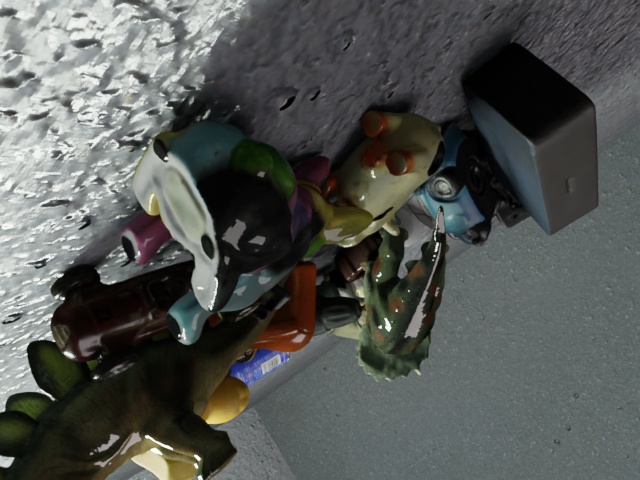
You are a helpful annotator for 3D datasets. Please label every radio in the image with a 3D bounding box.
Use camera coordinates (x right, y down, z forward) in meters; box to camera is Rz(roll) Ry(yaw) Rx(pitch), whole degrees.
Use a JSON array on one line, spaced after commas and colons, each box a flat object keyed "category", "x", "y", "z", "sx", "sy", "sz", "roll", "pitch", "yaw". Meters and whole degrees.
[{"category": "radio", "x": 0.246, "y": -0.108, "z": 0.620, "sx": 0.073, "sy": 0.131, "sz": 0.229, "roll": -35, "pitch": 146, "yaw": 8}]

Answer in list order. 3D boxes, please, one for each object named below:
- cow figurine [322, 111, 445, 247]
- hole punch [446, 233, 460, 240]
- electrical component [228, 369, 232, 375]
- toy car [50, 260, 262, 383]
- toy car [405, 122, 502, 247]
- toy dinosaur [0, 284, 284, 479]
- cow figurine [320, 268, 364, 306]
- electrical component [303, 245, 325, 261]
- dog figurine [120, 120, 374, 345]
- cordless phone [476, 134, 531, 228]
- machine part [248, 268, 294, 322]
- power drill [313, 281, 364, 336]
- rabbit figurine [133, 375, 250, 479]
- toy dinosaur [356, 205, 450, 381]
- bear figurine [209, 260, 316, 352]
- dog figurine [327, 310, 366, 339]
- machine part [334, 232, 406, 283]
[{"category": "cow figurine", "x": 0.063, "y": -0.059, "z": 0.590, "sx": 0.127, "sy": 0.085, "sz": 0.195, "roll": -15, "pitch": 156, "yaw": -38}, {"category": "hole punch", "x": 0.238, "y": -0.080, "z": 0.939, "sx": 0.142, "sy": 0.092, "sz": 0.115, "roll": -37, "pitch": 130, "yaw": 26}, {"category": "electrical component", "x": -0.181, "y": 0.186, "z": 0.886, "sx": 0.021, "sy": 0.094, "sz": 0.063, "roll": -15, "pitch": 119, "yaw": -51}, {"category": "toy car", "x": -0.133, "y": 0.049, "z": 0.479, "sx": 0.202, "sy": 0.089, "sz": 0.053, "roll": -19, "pitch": 163, "yaw": -44}, {"category": "toy car", "x": 0.165, "y": -0.066, "z": 0.709, "sx": 0.103, "sy": 0.161, "sz": 0.109, "roll": -9, "pitch": -142, "yaw": 41}, {"category": "toy dinosaur", "x": -0.166, "y": 0.153, "z": 0.519, "sx": 0.471, "sy": 0.198, "sz": 0.105, "roll": -31, "pitch": 168, "yaw": -42}, {"category": "cow figurine", "x": 0.046, "y": 0.087, "z": 1.052, "sx": 0.068, "sy": 0.098, "sz": 0.167, "roll": -44, "pitch": -177, "yaw": 17}, {"category": "electrical component", "x": -0.001, "y": -0.002, "z": 0.703, "sx": 0.102, "sy": 0.045, "sz": 0.078, "roll": -21, "pitch": 159, "yaw": -44}, {"category": "dog figurine", "x": -0.035, "y": -0.027, "z": 0.428, "sx": 0.219, "sy": 0.108, "sz": 0.191, "roll": -28, "pitch": 163, "yaw": -42}, {"category": "cordless phone", "x": 0.219, "y": -0.069, "z": 0.779, "sx": 0.184, "sy": 0.146, "sz": 0.089, "roll": -27, "pitch": 179, "yaw": -6}, {"category": "machine part", "x": -0.059, "y": 0.034, "z": 0.603, "sx": 0.139, "sy": 0.084, "sz": 0.039, "roll": -55, "pitch": 165, "yaw": -51}, {"category": "power drill", "x": -0.022, "y": 0.120, "z": 0.874, "sx": 0.232, "sy": 0.086, "sz": 0.207, "roll": -13, "pitch": -176, "yaw": 16}, {"category": "rabbit figurine", "x": -0.178, "y": 0.234, "z": 0.725, "sx": 0.162, "sy": 0.121, "sz": 0.173, "roll": -14, "pitch": 179, "yaw": 41}, {"category": "toy dinosaur", "x": 0.116, "y": 0.100, "z": 0.765, "sx": 0.131, "sy": 0.192, "sz": 0.404, "roll": 1, "pitch": 163, "yaw": 5}, {"category": "bear figurine", "x": -0.108, "y": 0.096, "z": 0.698, "sx": 0.196, "sy": 0.132, "sz": 0.120, "roll": 1, "pitch": 169, "yaw": -25}, {"category": "dog figurine", "x": 0.027, "y": 0.179, "z": 1.138, "sx": 0.190, "sy": 0.172, "sz": 0.121, "roll": -34, "pitch": 157, "yaw": -33}, {"category": "machine part", "x": 0.107, "y": 0.008, "z": 0.968, "sx": 0.179, "sy": 0.056, "sz": 0.179, "roll": -32, "pitch": 167, "yaw": -8}]
